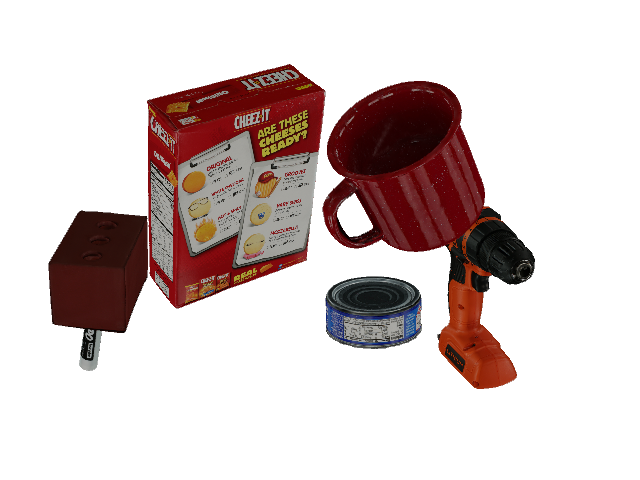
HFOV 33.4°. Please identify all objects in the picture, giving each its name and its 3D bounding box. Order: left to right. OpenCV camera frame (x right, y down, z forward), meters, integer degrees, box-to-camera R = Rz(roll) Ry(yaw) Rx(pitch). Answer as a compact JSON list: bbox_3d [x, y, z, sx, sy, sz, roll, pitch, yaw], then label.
[{"bbox_3d":[-0.231,0.084,1.092,0.020,0.121,0.020,11,35,-8],"label":"marker"},{"bbox_3d":[-0.154,0.021,0.749,0.053,0.051,0.078,5,29,1],"label":"foam brick"},{"bbox_3d":[-0.088,-0.054,1.064,0.163,0.214,0.072,-20,44,-30],"label":"cracker box"},{"bbox_3d":[0.047,0.062,0.943,0.086,0.034,0.086,-2,20,0],"label":"tuna can"},{"bbox_3d":[0.053,-0.039,0.717,0.117,0.081,0.093,-40,41,-11],"label":"mug"},{"bbox_3d":[0.170,0.057,1.120,0.057,0.188,0.184,-10,25,-14],"label":"power drill"}]
